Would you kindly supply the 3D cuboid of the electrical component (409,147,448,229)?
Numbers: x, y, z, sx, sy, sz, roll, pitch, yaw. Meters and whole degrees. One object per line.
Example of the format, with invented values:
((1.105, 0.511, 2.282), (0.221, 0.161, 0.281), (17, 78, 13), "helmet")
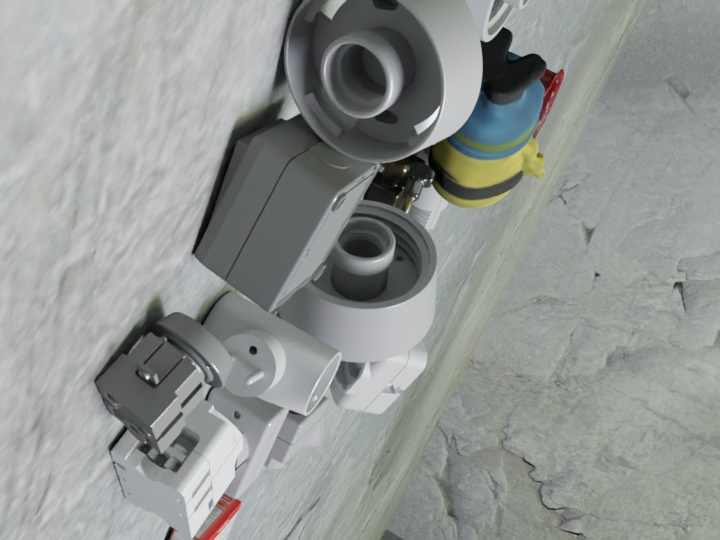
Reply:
((0.061, -0.073, 0.964), (0.043, 0.043, 0.081), (-48, 162, -52), "electrical component")

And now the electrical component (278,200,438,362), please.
((0.000, 0.000, 0.707), (0.108, 0.108, 0.060), (-53, 160, -39), "electrical component")

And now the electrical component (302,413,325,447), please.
((-0.053, 0.133, 0.950), (0.043, 0.043, 0.081), (-58, 169, -20), "electrical component")

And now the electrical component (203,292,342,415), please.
((-0.059, 0.052, 0.626), (0.043, 0.077, 0.079), (-64, 169, 13), "electrical component")

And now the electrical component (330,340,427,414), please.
((0.012, 0.094, 1.053), (0.095, 0.059, 0.053), (-50, -139, 32), "electrical component")

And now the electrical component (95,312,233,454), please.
((-0.098, 0.055, 0.545), (0.055, 0.048, 0.066), (-49, 165, -23), "electrical component")

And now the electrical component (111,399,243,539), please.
((-0.105, 0.111, 0.632), (0.055, 0.050, 0.089), (-55, 168, -28), "electrical component")

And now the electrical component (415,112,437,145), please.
((0.048, -0.125, 0.774), (0.062, 0.043, 0.043), (-67, 168, 20), "electrical component")

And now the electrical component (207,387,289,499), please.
((-0.091, 0.118, 0.721), (0.065, 0.047, 0.077), (-65, 169, 20), "electrical component")

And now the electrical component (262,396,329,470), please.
((-0.069, 0.133, 0.864), (0.076, 0.047, 0.066), (-65, 169, 18), "electrical component")

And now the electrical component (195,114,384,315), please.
((-0.043, -0.028, 0.564), (0.096, 0.061, 0.062), (-58, 172, 29), "electrical component")

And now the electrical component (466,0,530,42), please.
((0.091, -0.206, 0.722), (0.108, 0.060, 0.108), (-58, 169, -19), "electrical component")

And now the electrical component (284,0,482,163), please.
((0.013, -0.104, 0.532), (0.064, 0.099, 0.099), (-40, 156, -48), "electrical component")
